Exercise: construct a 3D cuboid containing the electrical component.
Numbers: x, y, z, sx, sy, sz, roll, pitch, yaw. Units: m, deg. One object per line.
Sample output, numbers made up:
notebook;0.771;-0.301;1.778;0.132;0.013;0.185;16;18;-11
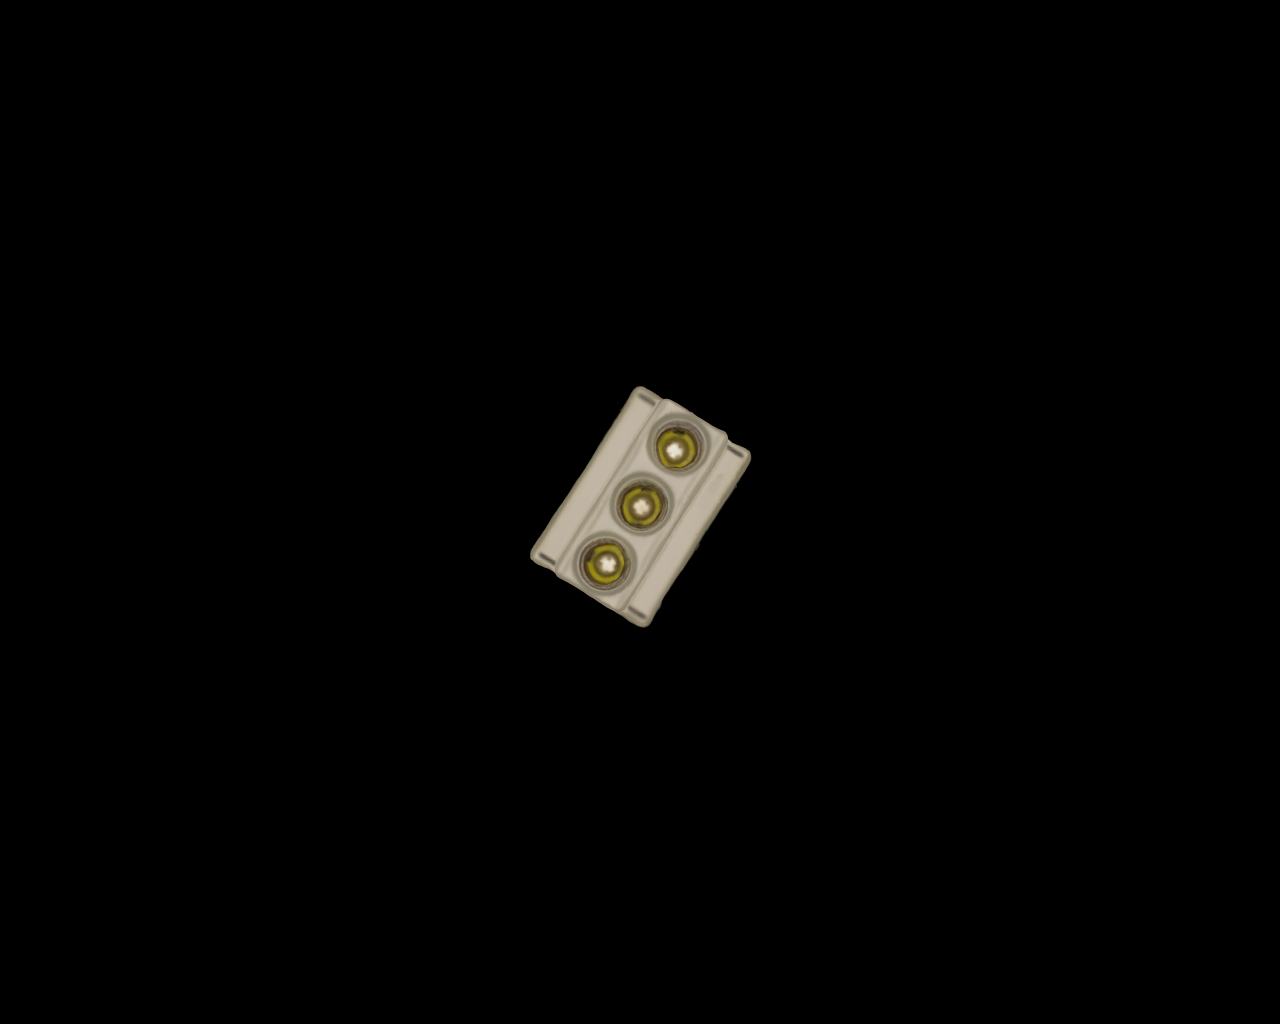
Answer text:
electrical component;0.001;-0.003;0.650;0.079;0.121;0.063;32;-4;2
